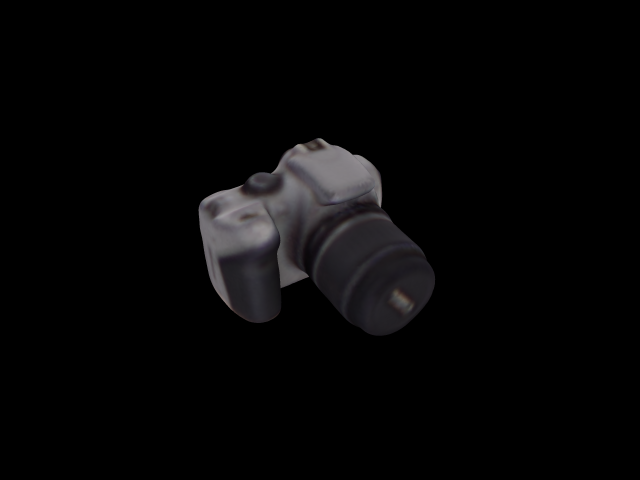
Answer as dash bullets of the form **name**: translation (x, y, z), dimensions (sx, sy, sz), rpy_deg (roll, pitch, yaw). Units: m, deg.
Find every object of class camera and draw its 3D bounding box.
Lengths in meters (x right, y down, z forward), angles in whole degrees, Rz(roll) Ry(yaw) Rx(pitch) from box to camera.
- **camera**: translation (0.004, 0.001, 0.400), dimensions (0.143, 0.101, 0.136), rpy_deg (-22, 45, -23)
